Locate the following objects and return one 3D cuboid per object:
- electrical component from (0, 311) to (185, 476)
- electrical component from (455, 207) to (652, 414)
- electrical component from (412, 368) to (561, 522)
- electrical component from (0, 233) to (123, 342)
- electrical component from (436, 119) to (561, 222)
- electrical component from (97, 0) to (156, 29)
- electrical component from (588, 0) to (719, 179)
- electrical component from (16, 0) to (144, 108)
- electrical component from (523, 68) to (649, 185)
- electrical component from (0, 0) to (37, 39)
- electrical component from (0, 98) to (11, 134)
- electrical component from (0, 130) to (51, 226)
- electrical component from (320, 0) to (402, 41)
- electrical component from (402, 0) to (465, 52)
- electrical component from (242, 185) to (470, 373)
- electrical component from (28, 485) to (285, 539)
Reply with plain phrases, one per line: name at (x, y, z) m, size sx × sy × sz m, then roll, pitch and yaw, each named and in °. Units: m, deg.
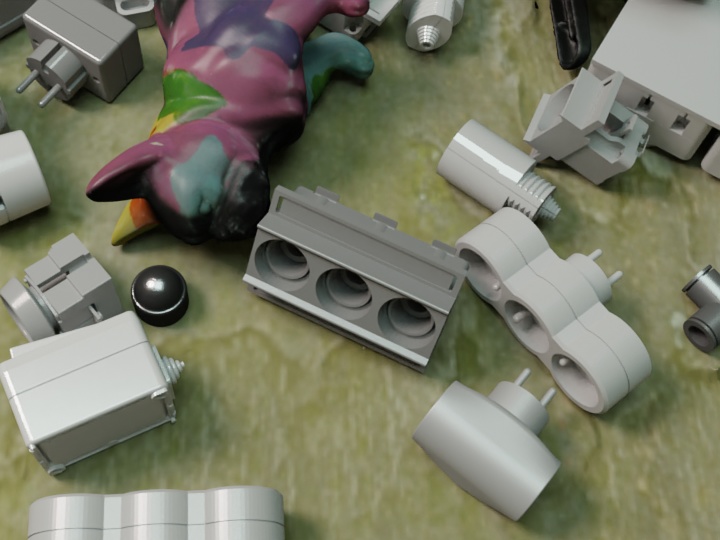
electrical component at (-0.149, 0.065, 0.616) m, size 0.096 × 0.061 × 0.061 m, roll -23°, pitch 69°, yaw -14°
electrical component at (0.130, 0.014, 0.667) m, size 0.074 × 0.052 × 0.138 m, roll -35°, pitch 73°, yaw -18°
electrical component at (0.084, 0.093, 0.632) m, size 0.077 × 0.044 × 0.079 m, roll 38°, pitch 68°, yaw 12°
electrical component at (-0.180, 0.016, 0.643) m, size 0.055 × 0.048 × 0.066 m, roll -34°, pitch 61°, yaw -21°
electrical component at (0.095, -0.058, 0.703) m, size 0.081 × 0.043 × 0.043 m, roll 36°, pitch 68°, yaw 11°
electrical component at (-0.164, -0.216, 0.746) m, size 0.058 × 0.057 × 0.078 m, roll -13°, pitch 67°, yaw -11°
electrical component at (0.255, -0.120, 0.735) m, size 0.186 × 0.060 × 0.105 m, roll 30°, pitch 67°, yaw 9°
electrical component at (-0.195, -0.139, 0.713) m, size 0.066 × 0.047 × 0.076 m, roll 32°, pitch 67°, yaw 10°
electrical component at (0.151, -0.091, 0.709) m, size 0.064 × 0.081 × 0.042 m, roll 34°, pitch 66°, yaw -14°
electrical component at (-0.269, -0.215, 0.737) m, size 0.109 × 0.056 × 0.108 m, roll -37°, pitch 73°, yaw -19°
electrical component at (-0.300, -0.087, 0.657) m, size 0.150 × 0.089 × 0.061 m, roll -32°, pitch 72°, yaw -17°
electrical component at (-0.224, -0.056, 0.670) m, size 0.047 × 0.055 × 0.055 m, roll -22°, pitch 69°, yaw -18°
electrical component at (-0.009, -0.196, 0.746) m, size 0.081 × 0.063 × 0.042 m, roll 34°, pitch 69°, yaw 11°
electrical component at (0.052, -0.191, 0.759) m, size 0.043 × 0.043 × 0.081 m, roll 10°, pitch 65°, yaw 0°
electrical component at (0.000, 0.000, 0.653) m, size 0.121 × 0.078 × 0.063 m, roll 25°, pitch 37°, yaw 7°
electrical component at (-0.109, 0.160, 0.580) m, size 0.138 × 0.052 × 0.073 m, roll -2°, pitch 66°, yaw -5°
